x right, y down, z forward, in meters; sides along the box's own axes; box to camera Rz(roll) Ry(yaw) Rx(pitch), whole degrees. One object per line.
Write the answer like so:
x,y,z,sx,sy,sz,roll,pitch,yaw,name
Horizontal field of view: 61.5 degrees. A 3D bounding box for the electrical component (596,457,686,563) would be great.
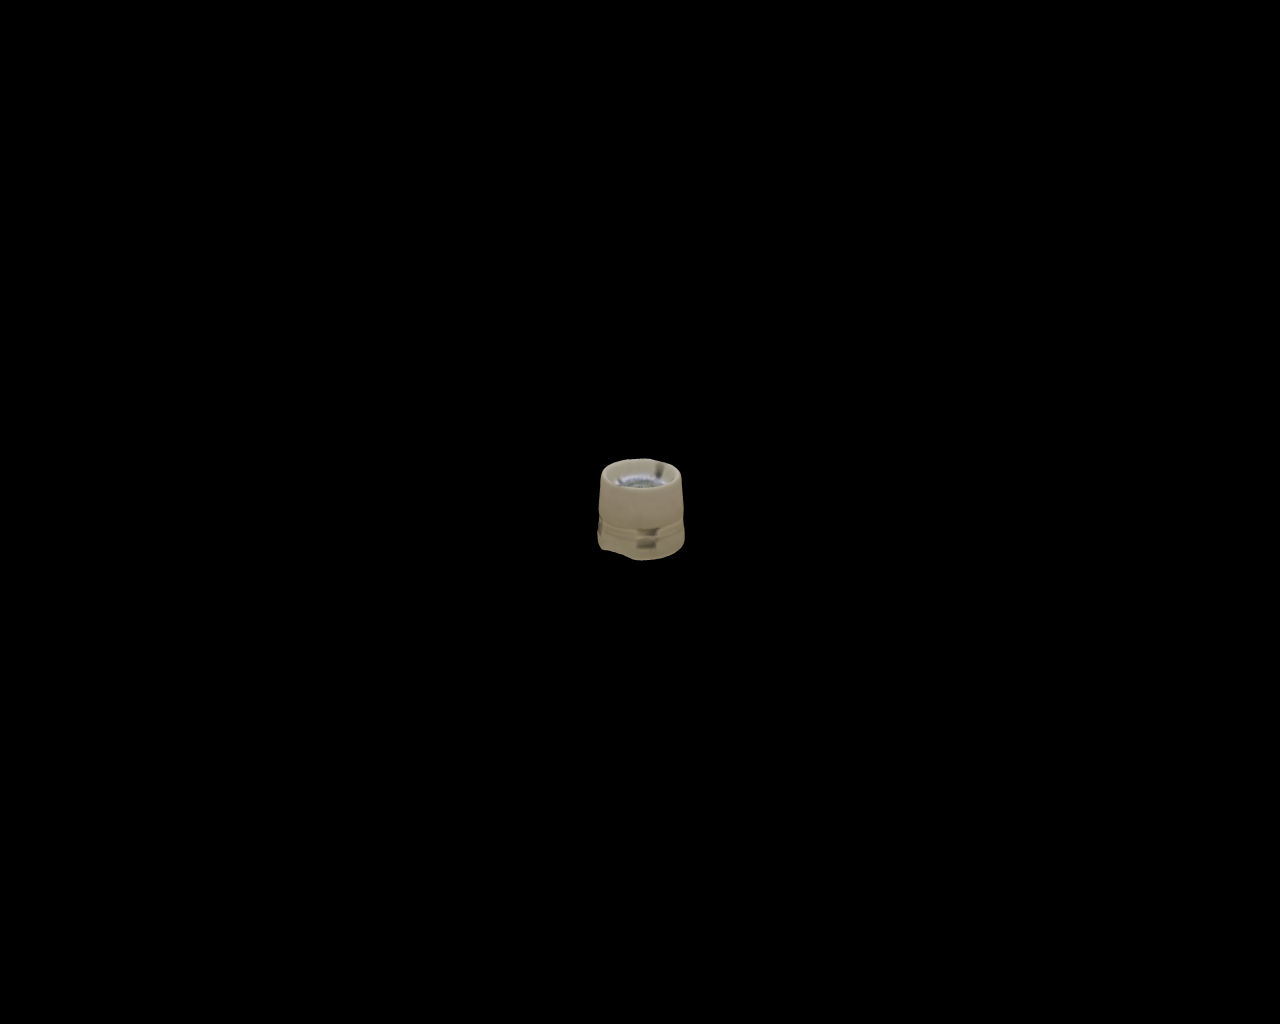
0.001,-0.003,0.650,0.055,0.047,0.055,0,25,0,electrical component
